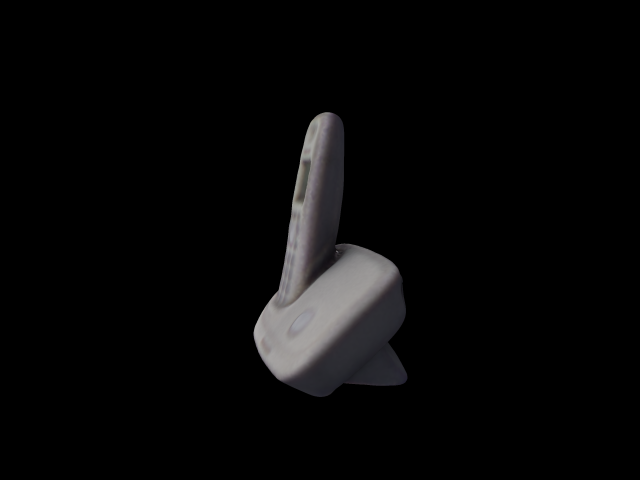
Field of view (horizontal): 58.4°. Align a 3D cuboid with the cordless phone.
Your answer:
[{"bbox_3d":[0.004,0.001,0.400,0.094,0.185,0.147,-2,7,-17],"label":"cordless phone"}]
